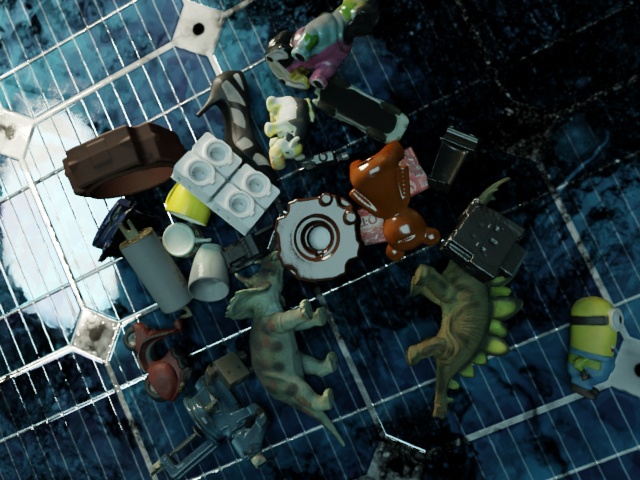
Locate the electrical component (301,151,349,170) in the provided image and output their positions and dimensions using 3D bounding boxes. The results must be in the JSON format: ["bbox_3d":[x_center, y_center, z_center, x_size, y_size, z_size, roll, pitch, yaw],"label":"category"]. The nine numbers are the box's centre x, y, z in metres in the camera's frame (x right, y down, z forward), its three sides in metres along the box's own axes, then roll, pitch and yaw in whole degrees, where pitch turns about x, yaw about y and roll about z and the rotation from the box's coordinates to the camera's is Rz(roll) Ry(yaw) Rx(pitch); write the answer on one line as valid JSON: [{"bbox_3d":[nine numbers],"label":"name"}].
[{"bbox_3d":[0.011,-0.161,1.074,0.094,0.063,0.021,-12,88,8],"label":"electrical component"}]

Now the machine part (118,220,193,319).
[{"bbox_3d":[-0.330,0.063,1.095,0.079,0.079,0.243,-24,111,9],"label":"machine part"}]

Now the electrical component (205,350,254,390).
[{"bbox_3d":[-0.183,0.263,1.092,0.078,0.102,0.045,42,135,19],"label":"electrical component"}]

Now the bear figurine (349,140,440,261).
[{"bbox_3d":[0.140,-0.071,1.012,0.120,0.132,0.195,-29,104,22],"label":"bear figurine"}]

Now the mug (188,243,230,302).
[{"bbox_3d":[-0.224,0.067,1.103,0.081,0.109,0.107,1,51,-6],"label":"mug"}]

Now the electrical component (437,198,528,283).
[{"bbox_3d":[0.298,0.008,0.959,0.134,0.058,0.115,34,79,5],"label":"electrical component"}]

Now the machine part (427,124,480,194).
[{"bbox_3d":[0.253,-0.153,1.034,0.084,0.039,0.139,29,75,5],"label":"machine part"}]

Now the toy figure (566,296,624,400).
[{"bbox_3d":[0.494,0.193,0.982,0.089,0.082,0.180,13,94,7],"label":"toy figure"}]

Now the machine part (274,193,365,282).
[{"bbox_3d":[-0.002,-0.003,1.017,0.180,0.056,0.179,0,90,13],"label":"machine part"}]

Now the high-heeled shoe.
[{"bbox_3d":[-0.142,-0.231,1.114,0.248,0.086,0.145,46,66,-10],"label":"high-heeled shoe"}]

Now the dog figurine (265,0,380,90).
[{"bbox_3d":[0.014,-0.404,1.054,0.192,0.108,0.219,21,69,47],"label":"dog figurine"}]

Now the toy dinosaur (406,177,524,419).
[{"bbox_3d":[0.271,0.104,1.014,0.199,0.105,0.471,7,87,2],"label":"toy dinosaur"}]

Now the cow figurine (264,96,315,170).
[{"bbox_3d":[-0.057,-0.210,1.058,0.098,0.068,0.167,-5,60,3],"label":"cow figurine"}]

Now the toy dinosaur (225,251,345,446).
[{"bbox_3d":[-0.074,0.227,1.067,0.192,0.131,0.404,-9,93,22],"label":"toy dinosaur"}]

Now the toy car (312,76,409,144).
[{"bbox_3d":[0.079,-0.258,1.068,0.202,0.056,0.073,30,100,10],"label":"toy car"}]

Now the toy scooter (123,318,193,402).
[{"bbox_3d":[-0.323,0.239,1.126,0.135,0.075,0.184,-33,80,11],"label":"toy scooter"}]

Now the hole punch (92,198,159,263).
[{"bbox_3d":[-0.421,-0.029,1.128,0.092,0.115,0.142,37,96,16],"label":"hole punch"}]

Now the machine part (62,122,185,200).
[{"bbox_3d":[-0.383,-0.151,1.073,0.201,0.201,0.087,-21,89,9],"label":"machine part"}]

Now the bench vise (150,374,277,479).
[{"bbox_3d":[-0.219,0.396,1.074,0.240,0.128,0.224,-38,76,-10],"label":"bench vise"}]

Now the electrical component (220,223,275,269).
[{"bbox_3d":[-0.136,0.012,1.096,0.119,0.075,0.047,-26,86,5],"label":"electrical component"}]
